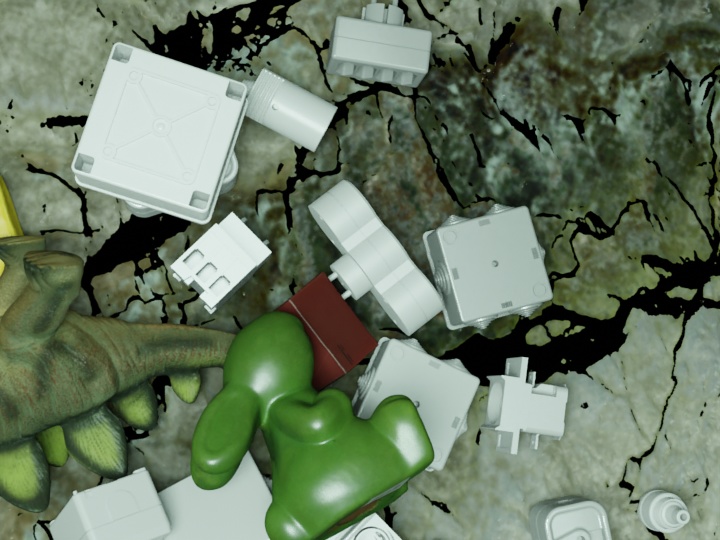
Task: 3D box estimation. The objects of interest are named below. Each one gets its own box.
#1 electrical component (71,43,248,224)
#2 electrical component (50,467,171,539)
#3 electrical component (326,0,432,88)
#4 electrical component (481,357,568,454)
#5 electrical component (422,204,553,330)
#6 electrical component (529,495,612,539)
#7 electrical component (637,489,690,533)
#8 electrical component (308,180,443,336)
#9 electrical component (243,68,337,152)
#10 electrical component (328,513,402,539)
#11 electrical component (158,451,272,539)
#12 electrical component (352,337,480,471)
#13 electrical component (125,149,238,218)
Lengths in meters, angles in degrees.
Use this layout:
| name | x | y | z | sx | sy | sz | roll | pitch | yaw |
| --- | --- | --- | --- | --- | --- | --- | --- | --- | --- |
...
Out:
| name | x | y | z | sx | sy | sz | roll | pitch | yaw |
| --- | --- | --- | --- | --- | --- | --- | --- | --- | --- |
| electrical component | -0.153 | -0.104 | 0.829 | 0.109 | 0.056 | 0.108 | 18 | 81 | -6 |
| electrical component | -0.193 | 0.203 | 0.825 | 0.062 | 0.096 | 0.061 | -14 | 69 | -36 |
| electrical component | 0.018 | -0.206 | 0.932 | 0.083 | 0.047 | 0.075 | 8 | 82 | -7 |
| electrical component | 0.141 | 0.117 | 0.915 | 0.064 | 0.042 | 0.081 | 9 | 83 | -11 |
| electrical component | 0.110 | -0.003 | 0.921 | 0.100 | 0.048 | 0.099 | -15 | 86 | -10 |
| electrical component | 0.178 | 0.239 | 0.897 | 0.054 | 0.059 | 0.095 | -10 | 85 | -9 |
| electrical component | 0.261 | 0.206 | 0.912 | 0.035 | 0.061 | 0.035 | 1 | 84 | -8 |
| electrical component | 0.000 | 0.000 | 0.903 | 0.074 | 0.052 | 0.138 | -38 | 90 | -7 |
| electrical component | -0.065 | -0.138 | 0.914 | 0.081 | 0.043 | 0.043 | 28 | 80 | -4 |
| electrical component | -0.022 | 0.249 | 0.865 | 0.121 | 0.063 | 0.078 | -44 | 91 | -10 |
| electrical component | -0.106 | 0.203 | 0.847 | 0.100 | 0.048 | 0.099 | -27 | 48 | -10 |
| electrical component | 0.043 | 0.112 | 0.898 | 0.100 | 0.048 | 0.099 | 25 | 81 | -5 |
| electrical component | -0.151 | -0.081 | 0.887 | 0.095 | 0.059 | 0.053 | -18 | 86 | -10 |
